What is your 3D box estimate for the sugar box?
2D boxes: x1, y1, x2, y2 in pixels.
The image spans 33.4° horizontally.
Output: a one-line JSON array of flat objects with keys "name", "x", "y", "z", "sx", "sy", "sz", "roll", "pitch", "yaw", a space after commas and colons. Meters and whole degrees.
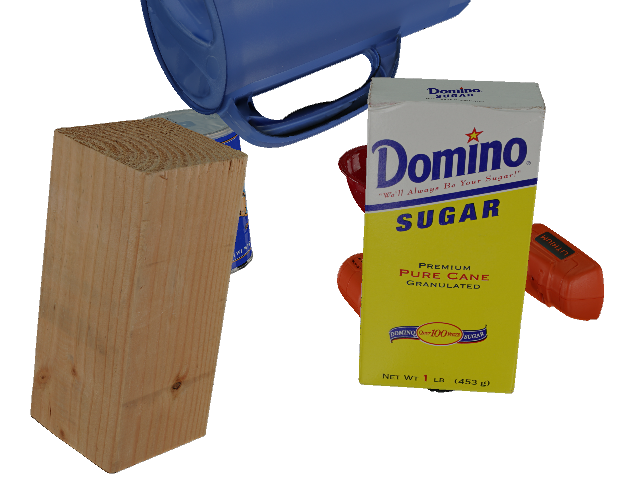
[{"name": "sugar box", "x": 0.069, "y": 0.000, "z": 0.596, "sx": 0.093, "sy": 0.176, "sz": 0.048, "roll": 2, "pitch": 29, "yaw": 4}]

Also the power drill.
[{"name": "power drill", "x": 0.125, "y": 0.047, "z": 0.844, "sx": 0.187, "sy": 0.057, "sz": 0.185, "roll": -11, "pitch": 28, "yaw": -18}]

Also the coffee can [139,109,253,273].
[{"name": "coffee can", "x": -0.122, "y": -0.045, "z": 1.018, "sx": 0.103, "sy": 0.140, "sz": 0.103, "roll": -4, "pitch": 22, "yaw": 1}]

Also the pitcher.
[{"name": "pitcher", "x": 0.001, "y": -0.181, "z": 0.799, "sx": 0.242, "sy": 0.149, "sz": 0.145, "roll": -22, "pitch": 39, "yaw": -25}]

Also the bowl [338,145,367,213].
[{"name": "bowl", "x": 0.096, "y": -0.048, "z": 1.091, "sx": 0.162, "sy": 0.055, "sz": 0.162, "roll": 4, "pitch": 24, "yaw": -2}]

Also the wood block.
[{"name": "wood block", "x": -0.121, "y": 0.033, "z": 0.701, "sx": 0.090, "sy": 0.206, "sz": 0.090, "roll": 25, "pitch": 25, "yaw": 34}]
